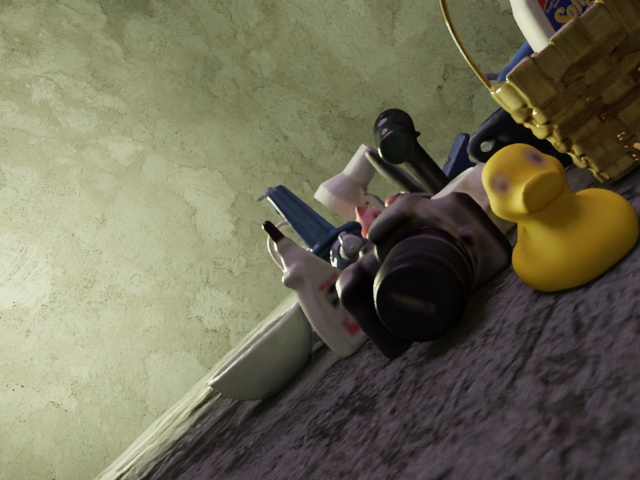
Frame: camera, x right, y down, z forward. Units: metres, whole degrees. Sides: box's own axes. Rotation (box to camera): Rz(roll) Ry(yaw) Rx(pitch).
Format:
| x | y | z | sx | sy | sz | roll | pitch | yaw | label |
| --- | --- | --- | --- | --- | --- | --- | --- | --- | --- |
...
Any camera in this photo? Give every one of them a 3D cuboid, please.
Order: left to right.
| x | y | z | sx | sy | sz | roll | pitch | yaw | label |
| --- | --- | --- | --- | --- | --- | --- | --- | --- | --- |
| 0.069 | 0.028 | 0.463 | 0.143 | 0.101 | 0.137 | -41 | 0 | 25 | camera |

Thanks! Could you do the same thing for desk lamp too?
| x | y | z | sx | sy | sz | roll | pitch | yaw | label |
| --- | --- | --- | --- | --- | --- | --- | --- | --- | --- |
| 0.123 | -0.098 | 1.296 | 0.203 | 0.213 | 0.118 | -41 | 1 | 11 | desk lamp |

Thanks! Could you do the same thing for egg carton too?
| x | y | z | sx | sy | sz | roll | pitch | yaw | label |
| --- | --- | --- | --- | --- | --- | --- | --- | --- | --- |
| 0.140 | -0.014 | 0.595 | 0.107 | 0.069 | 0.150 | -42 | 0 | -30 | egg carton |

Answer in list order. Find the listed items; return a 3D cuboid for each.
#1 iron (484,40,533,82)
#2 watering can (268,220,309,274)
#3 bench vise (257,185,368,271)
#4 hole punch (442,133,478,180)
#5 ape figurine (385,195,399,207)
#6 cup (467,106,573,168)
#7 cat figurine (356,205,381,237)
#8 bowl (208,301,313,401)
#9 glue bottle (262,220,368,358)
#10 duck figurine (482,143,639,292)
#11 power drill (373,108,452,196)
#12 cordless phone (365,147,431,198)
| x | y | z | sx | sy | sz | roll | pitch | yaw | label |
| --- | --- | --- | --- | --- | --- | --- | --- | --- | --- |
| 0.387 | -0.282 | 0.883 | 0.258 | 0.141 | 0.119 | -41 | 0 | 21 | iron |
| -0.024 | 0.046 | 1.130 | 0.101 | 0.194 | 0.173 | -42 | 0 | -14 | watering can |
| 0.015 | -0.004 | 0.755 | 0.122 | 0.219 | 0.207 | -42 | 1 | -29 | bench vise |
| 0.270 | -0.146 | 1.115 | 0.101 | 0.091 | 0.109 | -41 | 0 | 5 | hole punch |
| 0.153 | -0.042 | 1.011 | 0.076 | 0.092 | 0.077 | -42 | 1 | -29 | ape figurine |
| 0.223 | -0.105 | 0.614 | 0.118 | 0.095 | 0.091 | -42 | 0 | -12 | cup |
| 0.099 | -0.013 | 1.151 | 0.128 | 0.117 | 0.067 | -42 | 1 | -40 | cat figurine |
| -0.066 | 0.164 | 0.780 | 0.167 | 0.074 | 0.167 | -42 | 0 | 1 | bowl |
| -0.006 | 0.046 | 0.642 | 0.037 | 0.173 | 0.078 | -41 | 1 | 44 | glue bottle |
| 0.137 | -0.022 | 0.359 | 0.077 | 0.086 | 0.104 | -41 | 0 | 10 | duck figurine |
| 0.162 | -0.128 | 0.932 | 0.075 | 0.208 | 0.230 | -41 | 0 | 18 | power drill |
| 0.161 | -0.112 | 1.090 | 0.094 | 0.185 | 0.148 | -41 | 0 | 8 | cordless phone |
